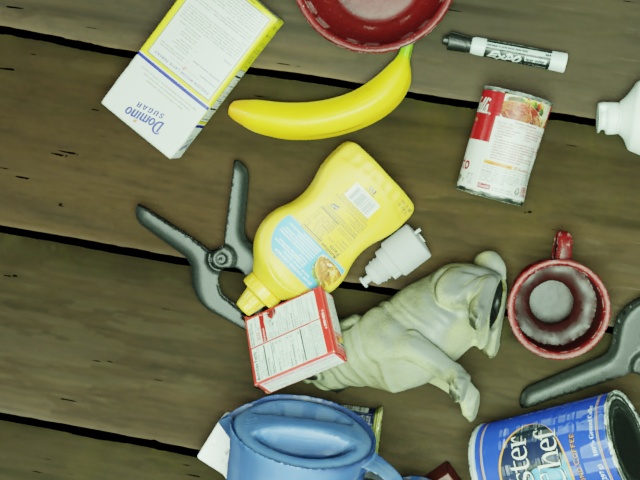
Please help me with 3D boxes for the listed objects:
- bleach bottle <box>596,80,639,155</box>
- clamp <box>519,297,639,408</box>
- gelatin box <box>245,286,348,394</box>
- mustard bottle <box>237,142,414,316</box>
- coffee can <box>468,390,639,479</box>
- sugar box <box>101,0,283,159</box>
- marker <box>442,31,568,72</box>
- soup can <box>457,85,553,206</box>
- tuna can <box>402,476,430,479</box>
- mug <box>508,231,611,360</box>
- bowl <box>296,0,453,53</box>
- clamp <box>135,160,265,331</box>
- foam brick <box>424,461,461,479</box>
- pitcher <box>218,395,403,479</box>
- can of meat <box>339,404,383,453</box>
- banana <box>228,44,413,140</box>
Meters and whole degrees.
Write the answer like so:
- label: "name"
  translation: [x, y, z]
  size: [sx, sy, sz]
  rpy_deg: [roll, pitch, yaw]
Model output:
- label: "bleach bottle"
  translation: [0.388, -0.124, 0.996]
  size: [0.251, 0.068, 0.102]
  rpy_deg: [0, 94, 9]
- label: "clamp"
  translation: [0.320, 0.130, 1.033]
  size: [0.164, 0.036, 0.210]
  rpy_deg: [39, 101, 1]
- label: "gelatin box"
  translation: [-0.024, 0.095, 1.008]
  size: [0.089, 0.030, 0.073]
  rpy_deg: [-25, 54, 18]
- label: "mustard bottle"
  translation: [-0.007, 0.001, 1.037]
  size: [0.191, 0.058, 0.096]
  rpy_deg: [-44, 103, -1]
- label: "coffee can"
  translation: [0.224, 0.206, 0.993]
  size: [0.141, 0.102, 0.103]
  rpy_deg: [-21, 91, 30]
- label: "sugar box"
  translation: [-0.126, -0.176, 1.059]
  size: [0.093, 0.048, 0.176]
  rpy_deg: [40, 101, 2]
- label: "marker"
  translation: [0.179, -0.183, 1.037]
  size: [0.121, 0.020, 0.020]
  rpy_deg: [12, 95, 5]
- label: "soup can"
  translation: [0.176, -0.090, 1.019]
  size: [0.068, 0.068, 0.102]
  rpy_deg: [16, 96, 5]
- label: "tuna can"
  translation: [0.089, 0.270, 1.017]
  size: [0.086, 0.033, 0.086]
  rpy_deg: [0, 93, 7]
- label: "mug"
  translation: [0.224, 0.049, 1.016]
  size: [0.093, 0.081, 0.117]
  rpy_deg: [4, 94, 6]
- label: "bowl"
  translation: [0.054, -0.258, 1.027]
  size: [0.162, 0.055, 0.162]
  rpy_deg: [0, 94, 6]
- label: "clamp"
  translation: [-0.110, 0.016, 1.072]
  size: [0.120, 0.039, 0.171]
  rpy_deg: [-15, 92, 6]
- label: "foam brick"
  translation: [0.111, 0.266, 1.059]
  size: [0.078, 0.051, 0.053]
  rpy_deg: [-36, 88, 7]
- label: "pitcher"
  translation: [-0.022, 0.279, 0.984]
  size: [0.144, 0.149, 0.243]
  rpy_deg: [1, 110, -22]
- label: "can of meat"
  translation: [0.015, 0.213, 1.063]
  size: [0.084, 0.057, 0.102]
  rpy_deg: [7, 95, 7]
- label: "banana"
  translation: [0.009, -0.134, 1.053]
  size: [0.198, 0.037, 0.069]
  rpy_deg: [-19, 72, 6]
